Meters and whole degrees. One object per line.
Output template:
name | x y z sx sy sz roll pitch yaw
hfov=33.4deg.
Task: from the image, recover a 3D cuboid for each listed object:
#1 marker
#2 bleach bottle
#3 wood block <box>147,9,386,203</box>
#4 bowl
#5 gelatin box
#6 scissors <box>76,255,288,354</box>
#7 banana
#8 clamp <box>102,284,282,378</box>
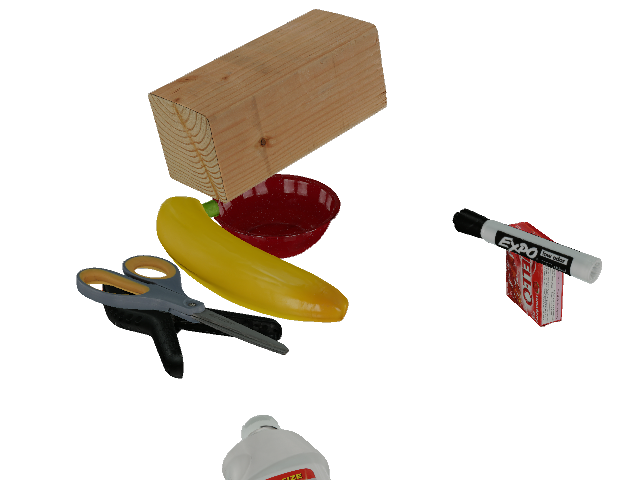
marker | 0.148 0.002 0.783 0.121 0.020 0.020 24 15 37
bleach bottle | -0.029 0.210 0.717 0.102 0.068 0.251 -9 32 -8
wood block | -0.044 -0.130 0.994 0.205 0.091 0.090 -33 40 -30
bowl | -0.056 -0.023 1.335 0.162 0.055 0.162 0 31 0
gelatin box | 0.225 0.034 1.125 0.030 0.089 0.073 -14 29 -16
scissors | -0.105 0.049 0.885 0.202 0.016 0.096 13 24 16
banana | -0.058 0.006 0.683 0.069 0.037 0.198 -13 28 -27
clamp | -0.169 0.087 1.151 0.210 0.036 0.164 19 21 27
